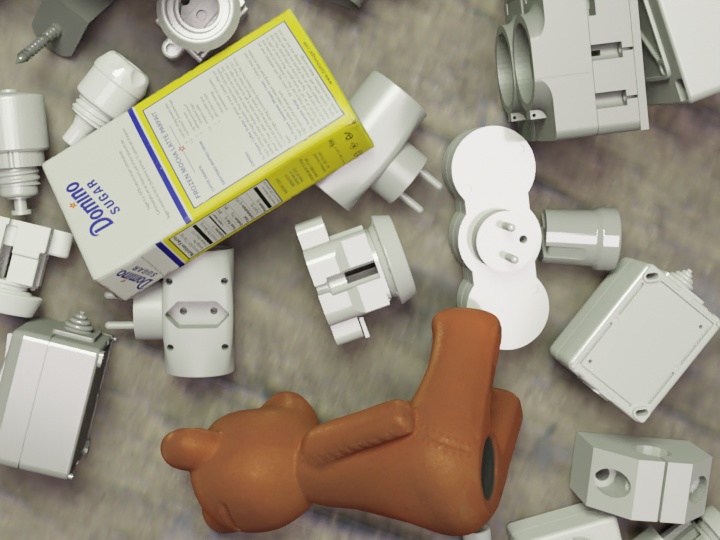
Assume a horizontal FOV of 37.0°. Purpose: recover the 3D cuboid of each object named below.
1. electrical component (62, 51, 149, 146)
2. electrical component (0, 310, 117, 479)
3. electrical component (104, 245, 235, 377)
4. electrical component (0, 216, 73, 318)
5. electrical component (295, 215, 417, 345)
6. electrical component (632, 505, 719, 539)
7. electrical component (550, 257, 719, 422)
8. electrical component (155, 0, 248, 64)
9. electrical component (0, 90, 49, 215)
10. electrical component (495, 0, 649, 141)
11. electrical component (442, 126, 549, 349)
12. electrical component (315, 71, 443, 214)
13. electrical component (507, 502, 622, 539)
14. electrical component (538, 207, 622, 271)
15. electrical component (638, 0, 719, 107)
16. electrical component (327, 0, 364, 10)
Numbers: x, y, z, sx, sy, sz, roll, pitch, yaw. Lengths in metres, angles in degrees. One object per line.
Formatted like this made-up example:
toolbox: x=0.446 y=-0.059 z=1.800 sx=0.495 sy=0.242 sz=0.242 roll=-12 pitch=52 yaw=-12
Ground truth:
electrical component: x=-0.157 y=-0.100 z=0.650 sx=0.035 sy=0.035 sz=0.061 roll=39 pitch=94 yaw=-8
electrical component: x=-0.189 y=0.069 z=0.652 sx=0.061 sy=0.061 sz=0.096 roll=15 pitch=94 yaw=-6
electrical component: x=-0.117 y=0.024 z=0.662 sx=0.079 sy=0.043 sz=0.077 roll=0 pitch=97 yaw=-5
electrical component: x=-0.213 y=-0.003 z=0.651 sx=0.066 sy=0.048 sz=0.055 roll=14 pitch=88 yaw=-7
electrical component: x=0.000 y=0.000 z=0.663 sx=0.057 sy=0.058 sz=0.078 roll=-19 pitch=98 yaw=0
electrical component: x=0.225 y=0.192 z=0.704 sx=0.057 sy=0.058 sz=0.078 roll=-38 pitch=98 yaw=3
electrical component: x=0.175 y=0.037 z=0.680 sx=0.062 sy=0.061 sz=0.096 roll=38 pitch=92 yaw=-8
electrical component: x=-0.095 y=-0.153 z=0.638 sx=0.048 sy=0.055 sz=0.066 roll=43 pitch=91 yaw=-8
electrical component: x=-0.207 y=-0.072 z=0.645 sx=0.040 sy=0.040 sz=0.078 roll=-4 pitch=97 yaw=-4
electrical component: x=0.114 y=-0.171 z=0.628 sx=0.060 sy=0.105 sz=0.186 roll=-7 pitch=97 yaw=-2
electrical component: x=0.086 y=-0.019 z=0.660 sx=0.052 sy=0.073 sz=0.138 roll=-7 pitch=97 yaw=-4
electrical component: x=0.014 y=-0.068 z=0.663 sx=0.079 sy=0.043 sz=0.077 roll=39 pitch=92 yaw=-8
electrical component: x=0.138 y=0.187 z=0.686 sx=0.066 sy=0.076 sz=0.047 roll=-15 pitch=97 yaw=-3
electrical component: x=0.139 y=-0.021 z=0.682 sx=0.046 sy=0.040 sz=0.040 roll=3 pitch=96 yaw=0
electrical component: x=0.186 y=-0.156 z=0.636 sx=0.056 sy=0.108 sz=0.108 roll=-21 pitch=98 yaw=0
electrical component: x=0.012 y=-0.194 z=0.648 sx=0.079 sy=0.044 sz=0.077 roll=23 pitch=94 yaw=-7
